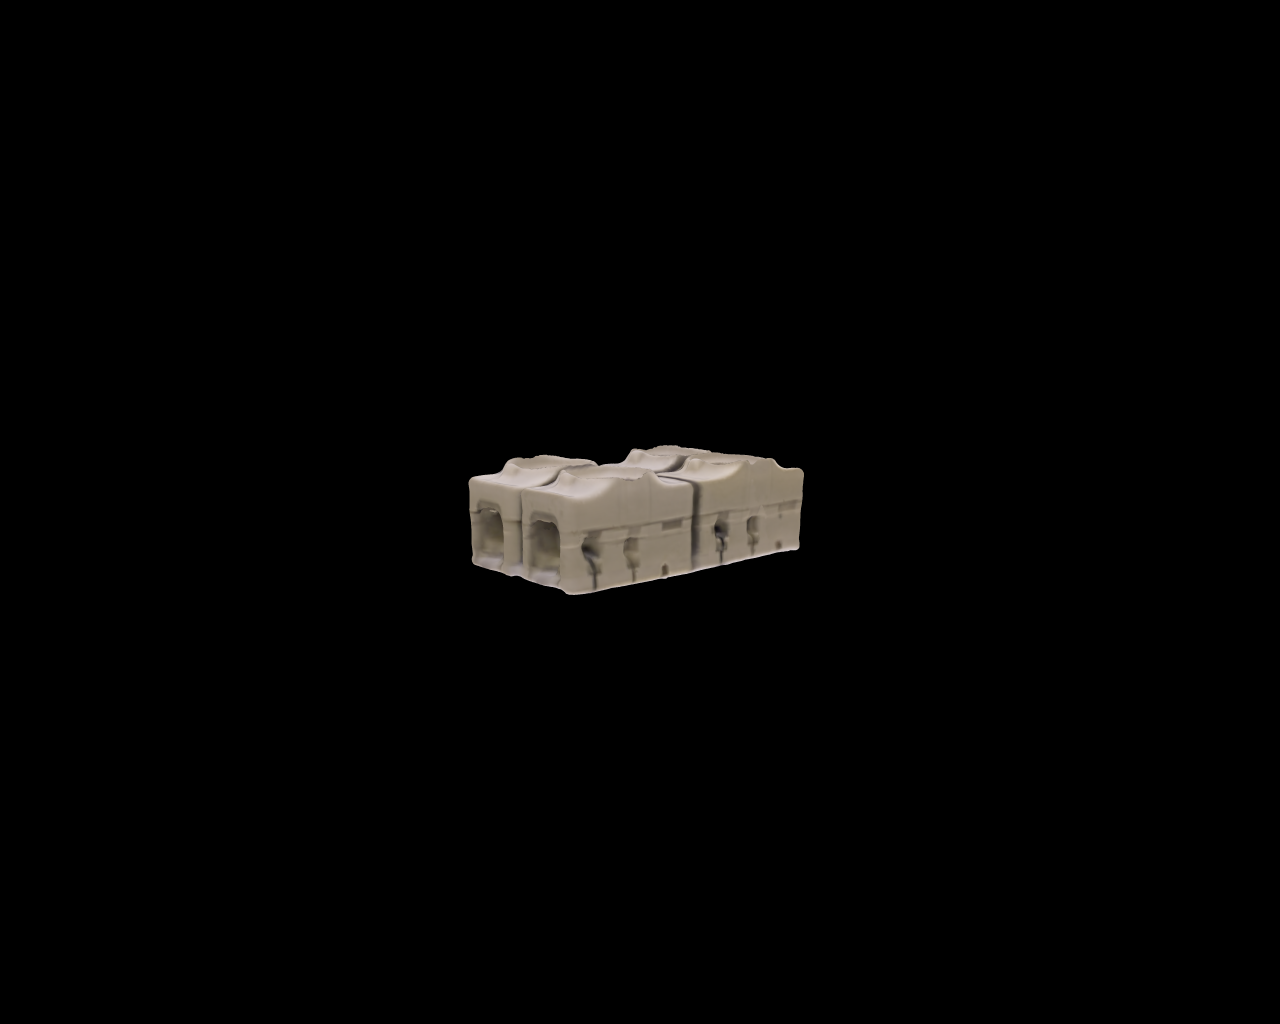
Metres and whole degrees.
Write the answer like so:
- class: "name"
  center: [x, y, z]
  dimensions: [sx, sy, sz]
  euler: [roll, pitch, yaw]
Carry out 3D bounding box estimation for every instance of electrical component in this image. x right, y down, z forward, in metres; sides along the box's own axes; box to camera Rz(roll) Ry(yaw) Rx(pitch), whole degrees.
- class: "electrical component"
  center: [0.001, -0.003, 0.650]
  dimensions: [0.186, 0.060, 0.105]
  euler: [-8, 13, -39]
